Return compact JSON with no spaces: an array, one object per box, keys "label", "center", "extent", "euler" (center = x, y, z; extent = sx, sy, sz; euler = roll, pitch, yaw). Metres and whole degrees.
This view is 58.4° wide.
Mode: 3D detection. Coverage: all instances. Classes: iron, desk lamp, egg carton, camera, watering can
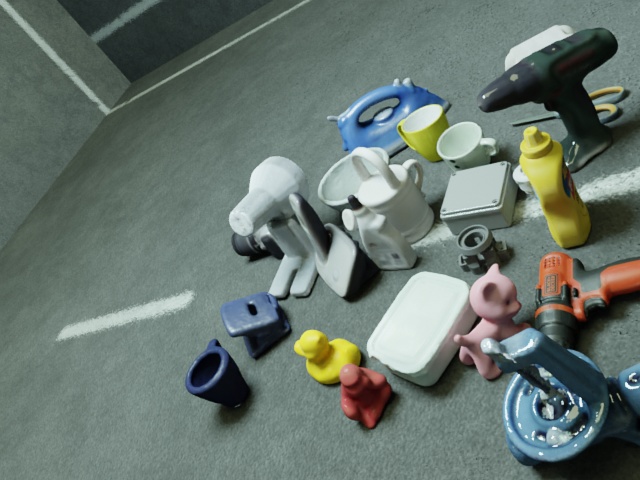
[{"label":"iron","center":[0.147,-0.281,1.270],"extent":[0.258,0.142,0.118],"euler":[-32,34,11]},{"label":"desk lamp","center":[-0.078,-0.028,1.121],"extent":[0.117,0.214,0.203],"euler":[-11,42,36]},{"label":"egg carton","center":[0.447,-0.363,1.141],"extent":[0.150,0.070,0.107],"euler":[-26,35,19]},{"label":"camera","center":[-0.130,-0.028,1.275],"extent":[0.136,0.101,0.143],"euler":[-19,38,28]},{"label":"watering can","center":[0.114,-0.081,1.016],"extent":[0.100,0.195,0.173],"euler":[-1,49,43]}]

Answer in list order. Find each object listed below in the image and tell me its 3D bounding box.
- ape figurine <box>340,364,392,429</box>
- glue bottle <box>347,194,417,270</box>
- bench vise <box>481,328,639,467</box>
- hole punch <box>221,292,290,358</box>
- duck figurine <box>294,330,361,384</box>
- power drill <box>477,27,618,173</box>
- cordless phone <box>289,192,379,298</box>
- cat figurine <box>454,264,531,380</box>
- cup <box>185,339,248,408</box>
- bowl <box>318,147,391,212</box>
[{"label":"ape figurine","center":[0.057,0.211,0.816],"extent":[0.077,0.092,0.076],"euler":[-31,34,12]},{"label":"glue bottle","center":[0.095,-0.015,0.974],"extent":[0.077,0.174,0.037],"euler":[-4,47,42]},{"label":"bench vise","center":[0.263,0.139,0.583],"extent":[0.207,0.220,0.121],"euler":[-34,33,8]},{"label":"hole punch","center":[-0.122,0.144,1.072],"extent":[0.101,0.091,0.108],"euler":[-39,33,1]},{"label":"duck figurine","center":[0.007,0.177,0.911],"extent":[0.104,0.086,0.077],"euler":[-10,43,37]},{"label":"power drill","center":[0.375,-0.213,0.905],"extent":[0.229,0.209,0.075],"euler":[-39,33,1]},{"label":"cordless phone","center":[0.009,0.004,1.024],"extent":[0.094,0.186,0.147],"euler":[-43,33,-5]},{"label":"cat figurine","center":[0.223,0.101,0.762],"extent":[0.128,0.118,0.067],"euler":[-48,34,-13]},{"label":"cup","center":[-0.171,0.239,1.002],"extent":[0.091,0.095,0.117],"euler":[-27,35,18]},{"label":"bowl","center":[0.083,-0.111,1.191],"extent":[0.167,0.075,0.167],"euler":[-25,35,20]}]
